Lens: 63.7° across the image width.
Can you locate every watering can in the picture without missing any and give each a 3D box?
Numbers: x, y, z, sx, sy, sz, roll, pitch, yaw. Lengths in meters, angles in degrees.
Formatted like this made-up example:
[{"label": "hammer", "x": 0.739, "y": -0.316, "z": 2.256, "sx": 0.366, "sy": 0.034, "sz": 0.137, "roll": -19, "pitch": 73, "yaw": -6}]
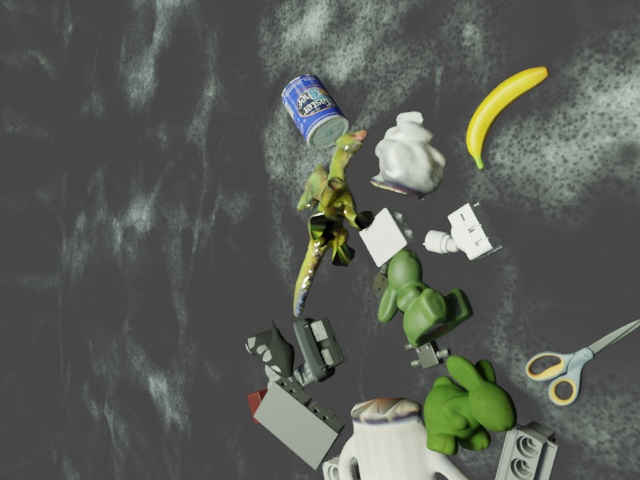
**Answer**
[{"label": "watering can", "x": 0.182, "y": 0.418, "z": 0.994, "sx": 0.345, "sy": 0.104, "sz": 0.226, "roll": -14, "pitch": 81, "yaw": 30}]

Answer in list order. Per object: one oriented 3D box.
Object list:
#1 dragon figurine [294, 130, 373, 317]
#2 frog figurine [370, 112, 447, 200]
[{"label": "dragon figurine", "x": 0.003, "y": -0.058, "z": 1.143, "sx": 0.405, "sy": 0.121, "sz": 0.247, "roll": -62, "pitch": 23, "yaw": 17}, {"label": "frog figurine", "x": 0.175, "y": -0.164, "z": 0.975, "sx": 0.138, "sy": 0.123, "sz": 0.159, "roll": 18, "pitch": 96, "yaw": 9}]
